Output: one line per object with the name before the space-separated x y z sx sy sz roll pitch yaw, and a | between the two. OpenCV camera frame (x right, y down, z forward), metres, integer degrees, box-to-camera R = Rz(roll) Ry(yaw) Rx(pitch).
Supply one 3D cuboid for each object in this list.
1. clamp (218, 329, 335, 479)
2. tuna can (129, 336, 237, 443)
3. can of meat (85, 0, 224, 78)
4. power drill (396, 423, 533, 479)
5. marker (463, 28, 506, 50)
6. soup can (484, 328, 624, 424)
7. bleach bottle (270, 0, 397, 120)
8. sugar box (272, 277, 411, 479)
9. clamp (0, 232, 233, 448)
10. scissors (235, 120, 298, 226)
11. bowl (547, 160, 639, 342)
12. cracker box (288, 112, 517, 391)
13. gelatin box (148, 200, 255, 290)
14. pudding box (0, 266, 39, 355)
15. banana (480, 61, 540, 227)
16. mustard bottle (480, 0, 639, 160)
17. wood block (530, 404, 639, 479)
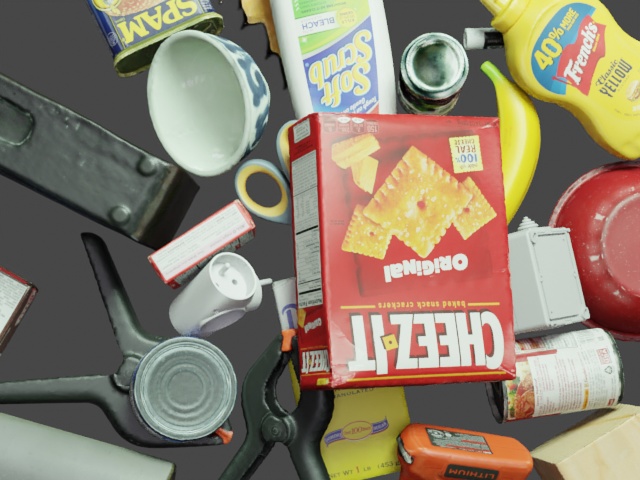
clamp | -0.039 0.158 0.866 0.120 0.039 0.171 -3 84 15
tuna can | -0.111 0.122 0.868 0.086 0.034 0.086 3 78 -13
can of meat | -0.147 -0.202 0.920 0.102 0.057 0.084 -26 84 -5
power drill | 0.113 0.250 0.866 0.184 0.057 0.188 10 102 -9
marker | 0.189 -0.181 0.950 0.121 0.020 0.020 -2 85 -3
soup can | 0.195 0.114 0.899 0.102 0.068 0.068 -8 85 -4
bleach bottle | 0.026 -0.127 0.918 0.102 0.068 0.251 -14 88 -3
sugar box | 0.021 0.112 0.903 0.093 0.048 0.176 -12 87 -3
clamp | -0.170 0.118 0.896 0.210 0.036 0.164 40 80 -1
scissors | -0.006 0.001 0.887 0.096 0.016 0.202 -18 89 10
bowl | 0.279 0.007 0.920 0.162 0.055 0.162 0 85 -2
cracker box | 0.066 0.009 0.844 0.164 0.072 0.214 0 82 -22
gelatin box | -0.097 0.004 0.893 0.089 0.073 0.030 -34 86 -5
pudding box | -0.305 0.066 0.897 0.090 0.039 0.113 29 82 1
banana | 0.149 -0.055 0.931 0.070 0.037 0.198 15 83 17
mustard bottle | 0.218 -0.158 0.916 0.191 0.058 0.096 34 95 -8
wood block | 0.271 0.247 0.879 0.090 0.091 0.206 -30 86 -6
